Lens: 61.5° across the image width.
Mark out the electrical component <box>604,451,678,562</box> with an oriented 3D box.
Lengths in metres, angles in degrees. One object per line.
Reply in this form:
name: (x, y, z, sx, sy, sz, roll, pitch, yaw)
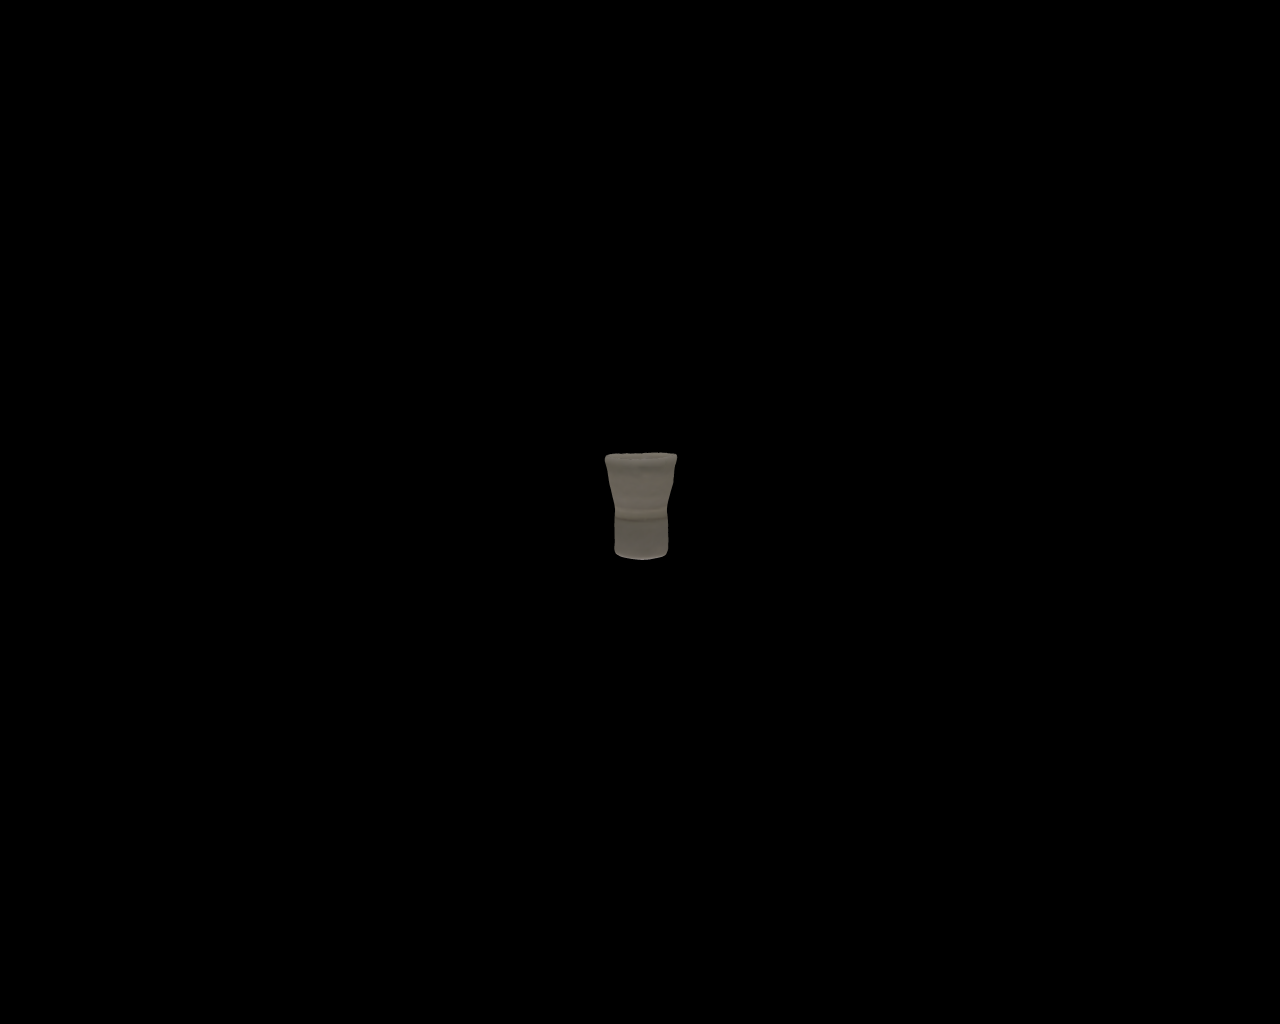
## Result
electrical component: (0.001, -0.003, 0.650, 0.044, 0.065, 0.044, 0, 9, 0)
